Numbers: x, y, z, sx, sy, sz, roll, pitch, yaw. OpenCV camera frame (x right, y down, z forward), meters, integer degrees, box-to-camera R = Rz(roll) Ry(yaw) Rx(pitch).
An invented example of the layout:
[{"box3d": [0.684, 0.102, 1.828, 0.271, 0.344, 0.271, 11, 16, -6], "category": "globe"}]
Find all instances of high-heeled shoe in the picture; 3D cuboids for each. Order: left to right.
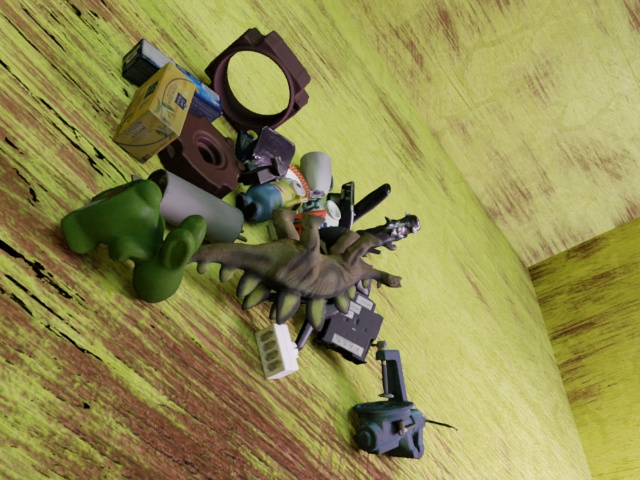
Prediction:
[{"box3d": [0.044, 0.059, 1.142, 0.145, 0.248, 0.086, 13, 55, 1], "category": "high-heeled shoe"}]

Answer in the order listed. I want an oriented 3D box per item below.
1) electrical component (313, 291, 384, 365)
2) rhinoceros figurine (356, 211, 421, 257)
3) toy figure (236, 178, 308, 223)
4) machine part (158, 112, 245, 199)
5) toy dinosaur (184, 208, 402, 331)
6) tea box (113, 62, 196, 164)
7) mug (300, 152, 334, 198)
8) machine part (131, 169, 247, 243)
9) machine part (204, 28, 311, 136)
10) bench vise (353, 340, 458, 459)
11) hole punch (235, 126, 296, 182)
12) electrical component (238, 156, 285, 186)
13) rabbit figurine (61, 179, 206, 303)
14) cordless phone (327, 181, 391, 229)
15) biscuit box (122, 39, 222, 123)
[{"box3d": [0.063, 0.172, 1.100, 0.115, 0.058, 0.134, 32, 65, -15], "category": "electrical component"}, {"box3d": [0.174, -0.020, 1.441, 0.112, 0.190, 0.073, 69, 5, -61], "category": "rhinoceros figurine"}, {"box3d": [-0.105, -0.081, 1.120, 0.180, 0.089, 0.082, -28, 83, -51], "category": "toy figure"}, {"box3d": [-0.223, -0.158, 1.022, 0.179, 0.056, 0.179, 40, 33, -33], "category": "machine part"}, {"box3d": [-0.045, 0.048, 0.929, 0.471, 0.105, 0.198, 15, 86, -29], "category": "toy dinosaur"}, {"box3d": [-0.284, -0.224, 0.935, 0.068, 0.098, 0.170, 42, 29, -32], "category": "tea box"}, {"box3d": [-0.004, -0.157, 1.391, 0.109, 0.081, 0.107, 35, 47, -47], "category": "mug"}, {"box3d": [-0.213, -0.051, 0.904, 0.243, 0.079, 0.079, 29, 40, -44], "category": "machine part"}, {"box3d": [-0.139, -0.344, 1.194, 0.200, 0.201, 0.087, 50, 30, -20], "category": "machine part"}, {"box3d": [0.152, 0.324, 1.093, 0.223, 0.129, 0.240, 3, 78, -38], "category": "bench vise"}, {"box3d": [-0.131, -0.181, 1.190, 0.142, 0.092, 0.115, 29, 75, -47], "category": "hole punch"}, {"box3d": [-0.121, -0.141, 1.088, 0.078, 0.102, 0.045, -26, 109, -40], "category": "electrical component"}, {"box3d": [-0.238, 0.004, 0.752, 0.121, 0.159, 0.170, -81, 150, -66], "category": "rabbit figurine"}, {"box3d": [0.109, -0.114, 1.417, 0.088, 0.184, 0.147, 42, 31, -24], "category": "cordless phone"}, {"box3d": [-0.284, -0.299, 1.052, 0.202, 0.063, 0.059, 31, 37, -45], "category": "biscuit box"}]
